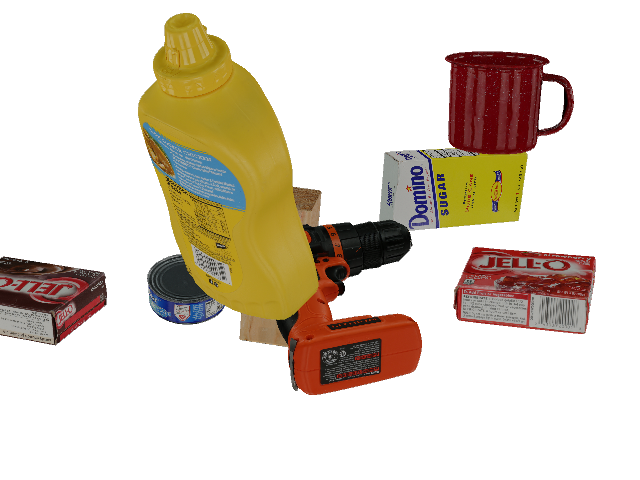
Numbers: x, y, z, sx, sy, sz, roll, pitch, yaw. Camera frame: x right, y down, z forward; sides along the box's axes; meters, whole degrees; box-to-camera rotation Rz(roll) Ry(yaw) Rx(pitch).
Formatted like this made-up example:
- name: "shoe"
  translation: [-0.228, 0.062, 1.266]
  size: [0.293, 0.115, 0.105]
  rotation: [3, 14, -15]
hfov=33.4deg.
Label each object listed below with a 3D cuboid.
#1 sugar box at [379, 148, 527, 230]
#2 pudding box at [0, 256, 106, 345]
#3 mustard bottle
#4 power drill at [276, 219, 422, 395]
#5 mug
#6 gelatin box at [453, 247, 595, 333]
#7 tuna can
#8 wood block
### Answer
- name: "sugar box"
  translation: [0.162, -0.064, 1.302]
  size: [0.176, 0.093, 0.048]
  rotation: [-7, 24, -22]
- name: "pudding box"
  translation: [-0.263, 0.053, 0.962]
  size: [0.114, 0.039, 0.090]
  rotation: [6, 21, 18]
- name: "mustard bottle"
  translation: [-0.057, -0.043, 0.605]
  size: [0.096, 0.191, 0.058]
  rotation: [29, 57, 34]
- name: "power drill"
  translation: [0.017, 0.047, 0.910]
  size: [0.184, 0.057, 0.188]
  rotation: [-12, 31, -14]
- name: "mug"
  translation: [0.170, -0.125, 0.970]
  size: [0.117, 0.081, 0.093]
  rotation: [5, 18, 13]
- name: "gelatin box"
  translation: [0.143, 0.032, 0.740]
  size: [0.089, 0.030, 0.073]
  rotation: [5, 23, 17]
- name: "tuna can"
  translation: [-0.143, 0.052, 1.151]
  size: [0.086, 0.034, 0.086]
  rotation: [2, 35, -2]
- name: "wood block"
  translation: [-0.057, 0.034, 1.494]
  size: [0.090, 0.206, 0.090]
  rotation: [8, 22, 6]
